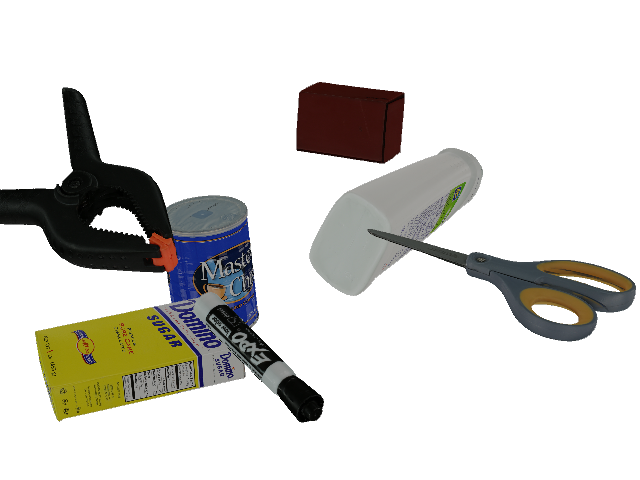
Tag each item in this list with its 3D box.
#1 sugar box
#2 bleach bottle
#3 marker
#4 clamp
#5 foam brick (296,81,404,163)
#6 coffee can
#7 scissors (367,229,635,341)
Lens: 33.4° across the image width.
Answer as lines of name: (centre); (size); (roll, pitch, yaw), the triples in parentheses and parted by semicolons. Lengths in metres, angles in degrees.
sugar box: (-0.166, 0.105, 0.984); (0.176, 0.048, 0.093); (-14, 35, -17)
bleach bottle: (0.093, -0.032, 1.067); (0.068, 0.103, 0.250); (39, 34, 17)
marker: (-0.037, 0.068, 0.632); (0.020, 0.020, 0.121); (0, 28, -41)
clamp: (-0.186, -0.041, 0.839); (0.210, 0.164, 0.036); (23, -32, 23)
foam brick: (0.024, -0.098, 0.881); (0.078, 0.051, 0.053); (10, 20, 19)
coffee can: (-0.129, 0.031, 1.246); (0.103, 0.140, 0.103); (-4, 25, 2)
scissors: (0.114, 0.028, 0.746); (0.202, 0.016, 0.096); (9, 31, 19)
